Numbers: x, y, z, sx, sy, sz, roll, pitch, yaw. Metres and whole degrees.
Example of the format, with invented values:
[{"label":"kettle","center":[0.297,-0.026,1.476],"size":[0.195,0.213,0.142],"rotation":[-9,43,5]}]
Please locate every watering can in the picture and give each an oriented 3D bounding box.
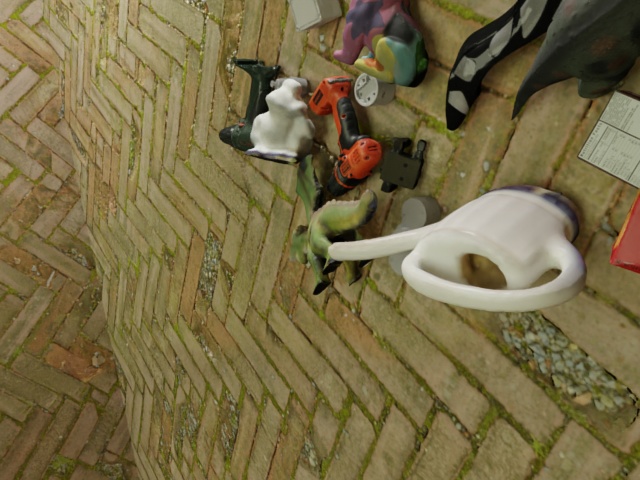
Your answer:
[{"label":"watering can","center":[0.186,0.003,0.689],"size":[0.227,0.102,0.349],"rotation":[-31,29,-32]}]

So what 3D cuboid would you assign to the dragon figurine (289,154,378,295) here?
[{"label":"dragon figurine","center":[0.003,-0.048,0.944],"size":[0.123,0.247,0.401],"rotation":[-15,-28,-23]}]

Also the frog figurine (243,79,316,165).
[{"label":"frog figurine","center":[-0.071,-0.232,1.017],"size":[0.138,0.159,0.122],"rotation":[12,0,40]}]
